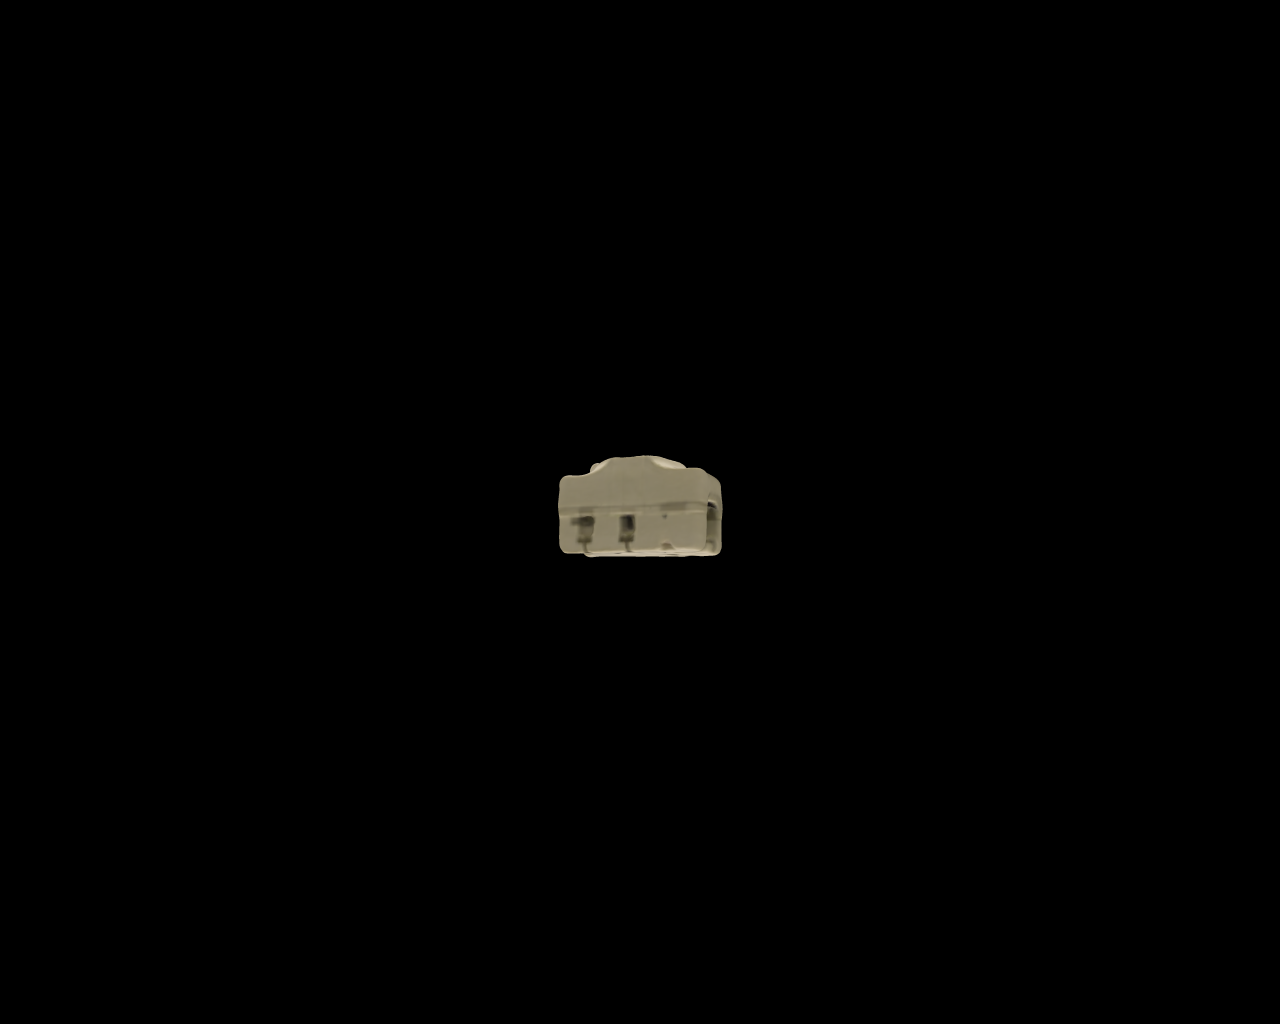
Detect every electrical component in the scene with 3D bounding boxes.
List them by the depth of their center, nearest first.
[{"bbox_3d":[0.001,-0.003,0.650,0.089,0.055,0.050,-2,-7,18],"label":"electrical component"}]
